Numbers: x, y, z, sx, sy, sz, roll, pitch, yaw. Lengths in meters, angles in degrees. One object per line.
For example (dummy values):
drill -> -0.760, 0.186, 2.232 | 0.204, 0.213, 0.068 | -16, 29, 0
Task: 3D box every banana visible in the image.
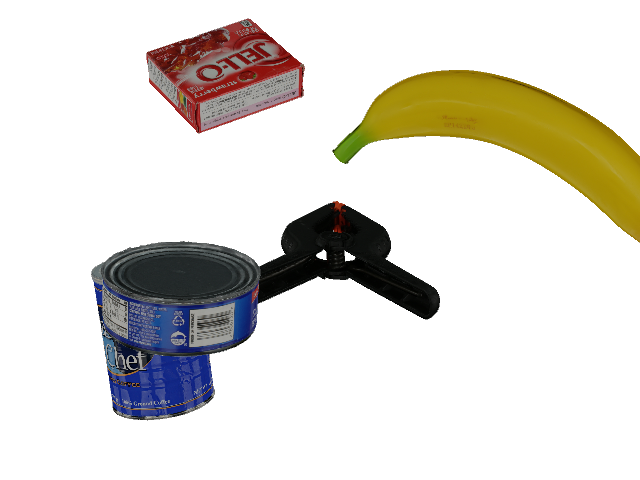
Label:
banana -> 0.110, -0.052, 0.590 | 0.198, 0.070, 0.037 | 17, 18, 10

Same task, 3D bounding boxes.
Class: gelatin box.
gelatin box -> -0.067, -0.118, 0.753 | 0.089, 0.030, 0.073 | -24, 49, -24

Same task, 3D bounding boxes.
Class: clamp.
clamp -> 0.022, 0.015, 0.892 | 0.164, 0.036, 0.210 | 5, 21, 8

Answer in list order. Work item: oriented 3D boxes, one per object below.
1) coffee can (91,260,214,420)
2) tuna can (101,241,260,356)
coffee can -> -0.162, 0.090, 1.041 | 0.103, 0.140, 0.103 | -5, 14, 1
tuna can -> -0.076, 0.031, 0.582 | 0.086, 0.034, 0.086 | 3, 20, -1
